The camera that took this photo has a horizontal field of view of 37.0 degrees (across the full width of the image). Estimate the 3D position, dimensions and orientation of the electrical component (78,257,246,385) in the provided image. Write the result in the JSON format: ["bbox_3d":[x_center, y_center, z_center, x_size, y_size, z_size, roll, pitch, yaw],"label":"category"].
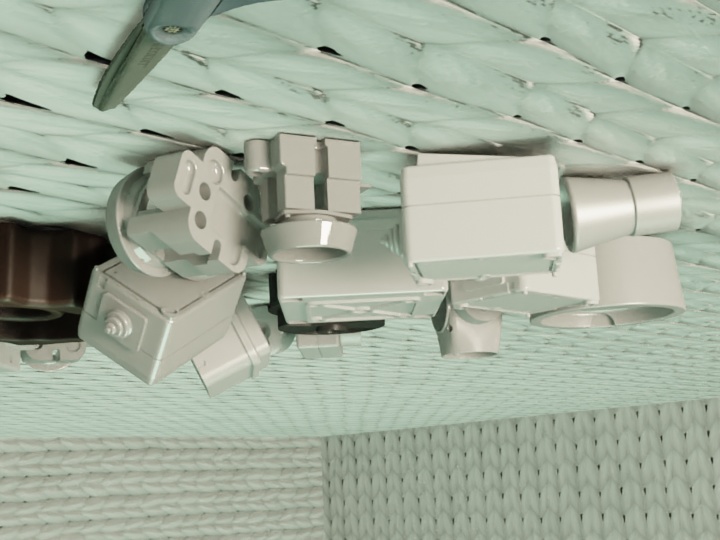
[{"bbox_3d":[-0.126,0.026,0.658,0.062,0.061,0.096,32,-148,15],"label":"electrical component"}]

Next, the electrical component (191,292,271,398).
[{"bbox_3d":[-0.115,0.055,0.878,0.057,0.078,0.113,-27,172,-11],"label":"electrical component"}]

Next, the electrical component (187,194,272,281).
[{"bbox_3d":[-0.073,-0.022,0.617,0.043,0.043,0.081,7,164,-41],"label":"electrical component"}]

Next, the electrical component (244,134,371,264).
[{"bbox_3d":[-0.026,-0.034,0.539,0.066,0.055,0.048,3,167,-27],"label":"electrical component"}]

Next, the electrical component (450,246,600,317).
[{"bbox_3d":[0.100,-0.007,0.690,0.096,0.061,0.062,8,164,-43],"label":"electrical component"}]

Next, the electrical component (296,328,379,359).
[{"bbox_3d":[-0.018,0.052,0.986,0.076,0.047,0.083,-3,169,1],"label":"electrical component"}]

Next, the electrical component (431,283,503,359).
[{"bbox_3d":[0.084,0.023,0.793,0.044,0.077,0.079,0,168,-14],"label":"electrical component"}]

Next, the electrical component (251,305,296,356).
[{"bbox_3d":[-0.080,0.057,1.010,0.048,0.048,0.062,-7,175,22],"label":"electrical component"}]

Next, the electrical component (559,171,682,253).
[{"bbox_3d":[0.150,-0.036,0.617,0.065,0.044,0.044,-8,168,0],"label":"electrical component"}]

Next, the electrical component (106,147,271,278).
[{"bbox_3d":[-0.091,-0.027,0.548,0.057,0.058,0.078,-7,149,30],"label":"electrical component"}]

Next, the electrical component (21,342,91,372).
[{"bbox_3d":[-0.264,0.056,0.921,0.078,0.058,0.057,2,165,-23],"label":"electrical component"}]

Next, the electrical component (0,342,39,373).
[{"bbox_3d":[-0.274,0.045,0.841,0.077,0.065,0.047,-3,169,1],"label":"electrical component"}]

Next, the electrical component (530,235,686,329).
[{"bbox_3d":[0.173,0.004,0.763,0.108,0.060,0.108,-3,169,-1],"label":"electrical component"}]

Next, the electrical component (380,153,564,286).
[{"bbox_3d":[0.058,-0.028,0.575,0.096,0.061,0.061,-4,169,7],"label":"electrical component"}]

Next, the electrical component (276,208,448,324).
[{"bbox_3d":[0.000,0.000,0.713,0.109,0.056,0.108,-3,168,-1],"label":"electrical component"}]
